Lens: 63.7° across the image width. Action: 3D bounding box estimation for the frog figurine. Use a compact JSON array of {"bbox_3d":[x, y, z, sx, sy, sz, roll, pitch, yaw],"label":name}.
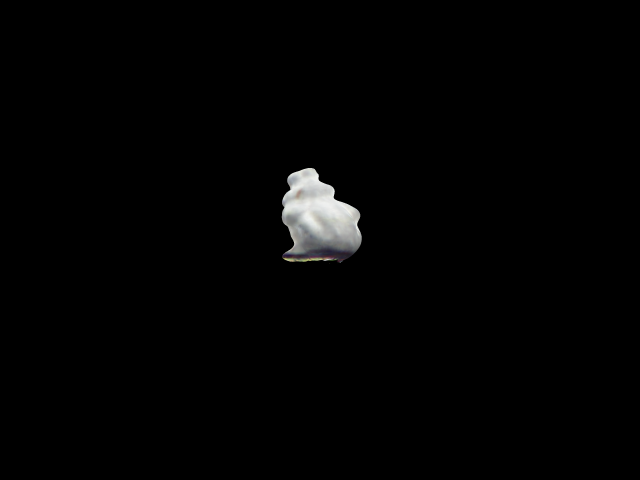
[{"bbox_3d":[0.003,-0.043,0.850,0.137,0.160,0.122,2,-6,-19],"label":"frog figurine"}]
